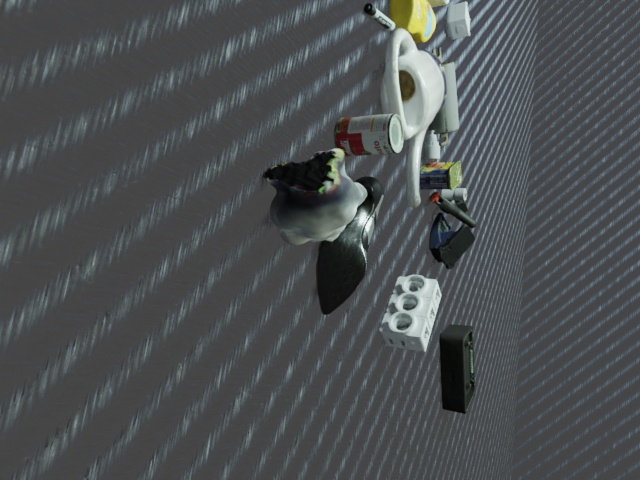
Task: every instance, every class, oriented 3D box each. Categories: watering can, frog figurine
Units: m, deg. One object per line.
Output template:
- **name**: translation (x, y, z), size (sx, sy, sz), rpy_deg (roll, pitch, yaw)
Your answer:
- **watering can**: translation (0.193, -0.260, 1.067), size (0.228, 0.104, 0.342), rpy_deg (-42, 127, -52)
- **frog figurine**: translation (0.002, -0.037, 0.735), size (0.138, 0.124, 0.156), rpy_deg (-34, 138, -16)
